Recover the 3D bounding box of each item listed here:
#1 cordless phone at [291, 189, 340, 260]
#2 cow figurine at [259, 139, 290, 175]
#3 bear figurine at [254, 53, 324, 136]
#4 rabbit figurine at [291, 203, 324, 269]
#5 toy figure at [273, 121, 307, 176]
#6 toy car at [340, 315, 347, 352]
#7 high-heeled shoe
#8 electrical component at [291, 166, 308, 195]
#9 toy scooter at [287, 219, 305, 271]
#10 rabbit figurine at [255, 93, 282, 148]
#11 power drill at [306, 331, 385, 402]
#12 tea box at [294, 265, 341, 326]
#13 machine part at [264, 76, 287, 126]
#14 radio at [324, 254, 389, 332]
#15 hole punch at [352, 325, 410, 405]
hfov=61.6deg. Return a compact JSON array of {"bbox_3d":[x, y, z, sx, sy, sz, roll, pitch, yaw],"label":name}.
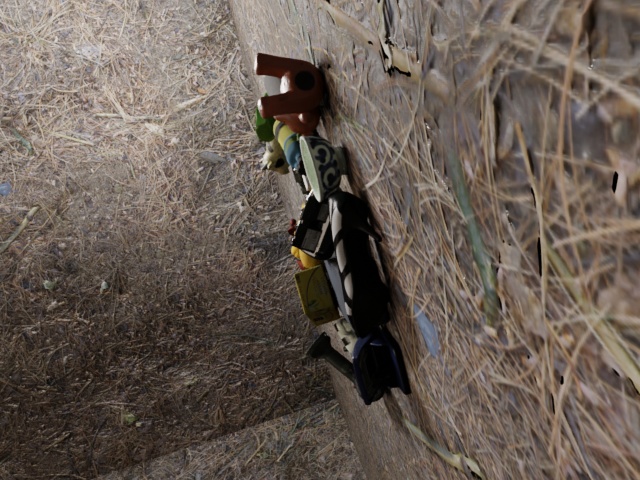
[{"bbox_3d":[-0.003,-0.055,1.111,0.184,0.089,0.146,-98,27,-67],"label":"cordless phone"},{"bbox_3d":[-0.116,-0.269,1.501,0.086,0.127,0.194,-109,8,-54],"label":"cow figurine"},{"bbox_3d":[-0.057,-0.257,1.006,0.196,0.132,0.120,141,124,-78],"label":"bear figurine"},{"bbox_3d":[-0.003,-0.004,1.238,0.173,0.122,0.162,-76,-2,-61],"label":"rabbit figurine"},{"bbox_3d":[-0.050,-0.217,1.200,0.082,0.089,0.180,-48,37,28],"label":"toy figure"},{"bbox_3d":[0.084,0.240,1.403,0.201,0.056,0.073,92,166,-68],"label":"toy car"},{"bbox_3d":[0.050,0.043,0.926,0.145,0.086,0.248,41,135,44],"label":"high-heeled shoe"},{"bbox_3d":[-0.034,-0.169,1.324,0.045,0.078,0.102,-8,106,60],"label":"electrical component"},{"bbox_3d":[-0.040,0.012,1.523,0.135,0.075,0.184,42,-148,-32],"label":"toy scooter"},{"bbox_3d":[-0.097,-0.281,1.365,0.170,0.121,0.159,58,-177,-48],"label":"rabbit figurine"},{"bbox_3d":[0.070,0.312,1.310,0.207,0.086,0.232,31,171,14],"label":"power drill"},{"bbox_3d":[-0.003,0.129,1.212,0.169,0.068,0.098,69,-177,-72],"label":"tea box"},{"bbox_3d":[-0.075,-0.325,1.207,0.243,0.079,0.079,-112,8,-49],"label":"machine part"},{"bbox_3d":[0.067,0.092,1.071,0.230,0.073,0.131,-135,27,-81],"label":"radio"},{"bbox_3d":[0.108,0.238,1.027,0.116,0.092,0.142,-114,5,-75],"label":"hole punch"}]
